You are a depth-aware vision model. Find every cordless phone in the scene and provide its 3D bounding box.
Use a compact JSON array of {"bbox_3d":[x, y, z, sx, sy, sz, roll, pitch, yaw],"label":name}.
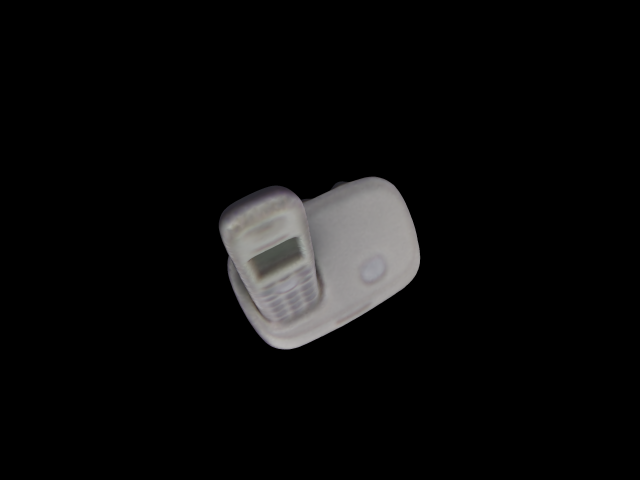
[{"bbox_3d":[0.004,0.001,0.400,0.148,0.185,0.094,-30,74,-9],"label":"cordless phone"}]
